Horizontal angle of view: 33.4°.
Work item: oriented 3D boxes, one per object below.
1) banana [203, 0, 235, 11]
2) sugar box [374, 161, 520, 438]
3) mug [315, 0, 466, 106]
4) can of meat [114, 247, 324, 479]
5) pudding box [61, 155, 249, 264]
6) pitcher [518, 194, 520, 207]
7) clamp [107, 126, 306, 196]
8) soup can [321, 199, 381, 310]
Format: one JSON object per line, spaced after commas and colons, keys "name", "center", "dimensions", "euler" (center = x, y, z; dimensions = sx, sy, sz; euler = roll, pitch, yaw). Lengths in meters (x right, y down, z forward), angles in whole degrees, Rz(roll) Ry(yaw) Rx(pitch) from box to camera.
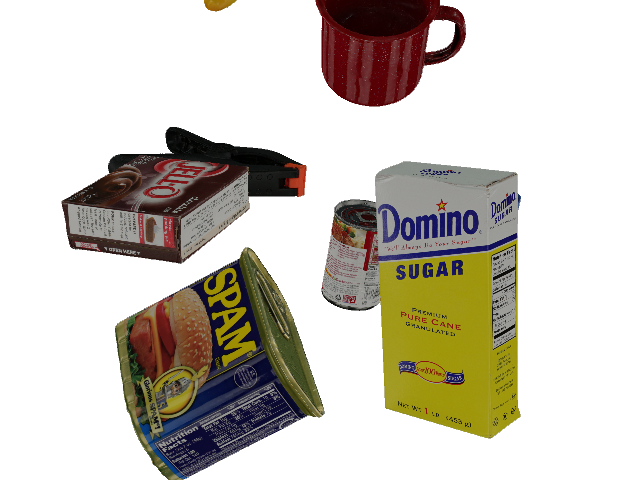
{"name": "banana", "center": [-0.049, -0.255, 1.031], "dimensions": [0.197, 0.070, 0.037], "euler": [-16, -29, -46]}
{"name": "sugar box", "center": [0.086, 0.038, 0.729], "dimensions": [0.094, 0.176, 0.048], "euler": [9, 22, 40]}
{"name": "mug", "center": [0.054, -0.159, 0.827], "dimensions": [0.117, 0.093, 0.081], "euler": [-2, -35, -2]}
{"name": "can of meat", "center": [-0.055, 0.064, 0.552], "dimensions": [0.084, 0.057, 0.102], "euler": [-28, 39, 5]}
{"name": "pudding box", "center": [-0.111, -0.025, 0.746], "dimensions": [0.090, 0.039, 0.113], "euler": [6, 25, 19]}
{"name": "pitcher", "center": [0.186, 0.046, 1.449], "dimensions": [0.149, 0.243, 0.145], "euler": [4, 21, 5]}
{"name": "clamp", "center": [-0.100, -0.065, 0.952], "dimensions": [0.172, 0.039, 0.120], "euler": [13, 30, 27]}
{"name": "soup can", "center": [0.041, 0.016, 1.149], "dimensions": [0.068, 0.102, 0.068], "euler": [7, 27, -4]}
